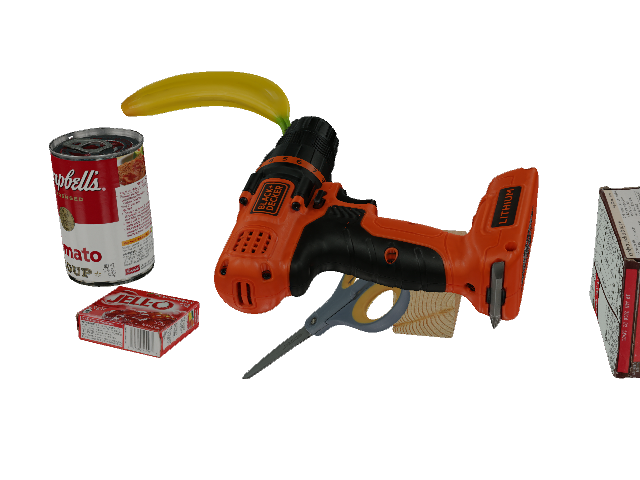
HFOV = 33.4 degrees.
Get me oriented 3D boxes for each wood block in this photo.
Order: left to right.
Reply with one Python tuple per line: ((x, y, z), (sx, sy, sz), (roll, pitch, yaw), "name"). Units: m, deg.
((0.170, 0.061, 1.627), (0.091, 0.090, 0.206), (4, 23, 11), "wood block")

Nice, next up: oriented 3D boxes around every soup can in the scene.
((-0.160, -0.025, 0.790), (0.068, 0.102, 0.068), (-2, 23, 0), "soup can")

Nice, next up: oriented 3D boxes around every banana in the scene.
((-0.113, -0.151, 1.127), (0.198, 0.037, 0.069), (8, 46, 18), "banana")

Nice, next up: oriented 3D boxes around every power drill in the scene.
((0.041, -0.017, 0.683), (0.188, 0.057, 0.184), (5, 41, 14), "power drill")

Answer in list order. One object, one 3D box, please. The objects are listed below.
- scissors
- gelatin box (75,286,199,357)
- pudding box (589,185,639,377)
((0.008, 0.077, 0.901), (0.016, 0.202, 0.096), (32, 19, -33), "scissors")
((-0.167, 0.073, 0.980), (0.089, 0.030, 0.073), (10, 22, 20), "gelatin box")
((0.209, 0.025, 0.715), (0.039, 0.090, 0.113), (0, 28, 4), "pudding box")
